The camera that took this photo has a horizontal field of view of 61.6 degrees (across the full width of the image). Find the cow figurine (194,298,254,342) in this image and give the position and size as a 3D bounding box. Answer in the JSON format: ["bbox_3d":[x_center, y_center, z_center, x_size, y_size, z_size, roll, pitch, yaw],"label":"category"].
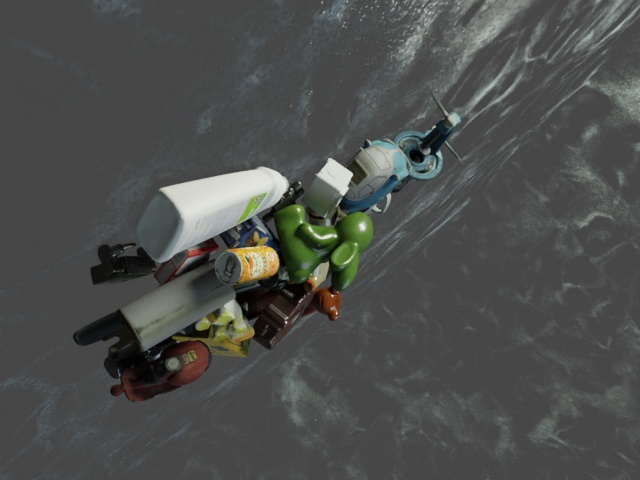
[{"bbox_3d":[-0.175,0.129,0.980,0.068,0.098,0.167,-21,152,5],"label":"cow figurine"}]

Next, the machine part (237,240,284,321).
[{"bbox_3d":[-0.123,0.093,1.204,0.201,0.087,0.201,-46,164,24],"label":"machine part"}]

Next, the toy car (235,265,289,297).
[{"bbox_3d":[-0.150,0.086,1.053,0.202,0.056,0.073,-17,169,6],"label":"toy car"}]

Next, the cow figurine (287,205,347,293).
[{"bbox_3d":[-0.002,-0.003,1.106,0.127,0.086,0.194,-26,128,-58],"label":"cow figurine"}]

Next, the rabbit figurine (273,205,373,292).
[{"bbox_3d":[0.016,0.003,0.953,0.170,0.159,0.121,-16,142,-1],"label":"rabbit figurine"}]

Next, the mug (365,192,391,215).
[{"bbox_3d":[0.103,-0.111,1.135,0.081,0.110,0.107,-24,146,-40],"label":"mug"}]

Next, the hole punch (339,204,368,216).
[{"bbox_3d":[0.057,-0.052,1.226,0.142,0.092,0.115,-23,155,-41],"label":"hole punch"}]

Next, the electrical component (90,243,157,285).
[{"bbox_3d":[-0.262,0.031,0.726,0.078,0.045,0.102,-15,173,23],"label":"electrical component"}]

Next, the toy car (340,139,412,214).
[{"bbox_3d":[0.088,-0.127,1.038,0.161,0.109,0.103,-39,161,13],"label":"toy car"}]

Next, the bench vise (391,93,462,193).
[{"bbox_3d":[0.234,-0.202,1.151,0.224,0.129,0.240,-32,171,-27],"label":"bench vise"}]

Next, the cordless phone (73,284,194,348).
[{"bbox_3d":[-0.317,0.149,0.921,0.184,0.089,0.146,-22,161,-21],"label":"cordless phone"}]

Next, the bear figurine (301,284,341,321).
[{"bbox_3d":[-0.002,0.165,1.552,0.196,0.120,0.132,-1,-179,36],"label":"bear figurine"}]

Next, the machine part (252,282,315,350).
[{"bbox_3d":[-0.078,0.160,1.167,0.179,0.056,0.179,-52,171,-12],"label":"machine part"}]

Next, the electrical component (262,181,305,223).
[{"bbox_3d":[-0.069,-0.068,0.968,0.094,0.021,0.063,-39,166,-2],"label":"electrical component"}]

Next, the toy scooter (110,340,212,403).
[{"bbox_3d":[-0.289,0.238,0.953,0.184,0.075,0.135,-30,166,20],"label":"toy scooter"}]

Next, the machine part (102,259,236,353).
[{"bbox_3d":[-0.223,0.100,0.845,0.243,0.079,0.079,-31,164,-27],"label":"machine part"}]

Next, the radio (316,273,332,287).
[{"bbox_3d":[-0.033,0.098,1.436,0.229,0.073,0.131,-44,180,9],"label":"radio"}]

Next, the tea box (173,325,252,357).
[{"bbox_3d":[-0.220,0.188,1.101,0.098,0.068,0.169,-1,155,22],"label":"tea box"}]

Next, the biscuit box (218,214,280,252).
[{"bbox_3d":[-0.122,-0.008,0.931,0.059,0.063,0.202,-39,166,0],"label":"biscuit box"}]

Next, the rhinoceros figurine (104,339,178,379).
[{"bbox_3d":[-0.337,0.222,1.064,0.190,0.073,0.112,-22,159,-52],"label":"rhinoceros figurine"}]
